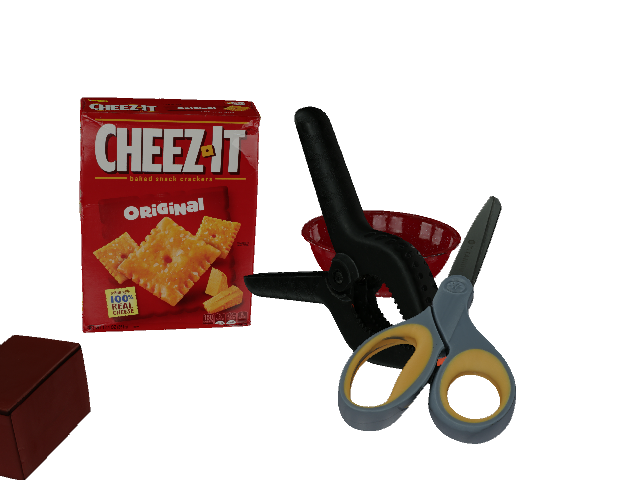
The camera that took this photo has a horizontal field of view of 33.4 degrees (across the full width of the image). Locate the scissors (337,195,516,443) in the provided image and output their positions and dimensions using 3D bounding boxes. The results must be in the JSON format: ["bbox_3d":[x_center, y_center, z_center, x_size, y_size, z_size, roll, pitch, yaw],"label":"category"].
[{"bbox_3d":[0.086,0.040,0.574,0.096,0.016,0.201,23,45,29],"label":"scissors"}]

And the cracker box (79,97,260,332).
[{"bbox_3d":[-0.144,-0.022,1.008,0.164,0.214,0.072,0,20,-12],"label":"cracker box"}]

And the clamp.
[{"bbox_3d":[0.024,0.013,0.751,0.036,0.165,0.210,-11,35,-39],"label":"clamp"}]

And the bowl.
[{"bbox_3d":[0.061,0.017,1.086,0.162,0.055,0.162,2,17,-1],"label":"bowl"}]

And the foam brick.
[{"bbox_3d":[-0.188,0.102,0.666,0.053,0.051,0.078,6,28,21],"label":"foam brick"}]
